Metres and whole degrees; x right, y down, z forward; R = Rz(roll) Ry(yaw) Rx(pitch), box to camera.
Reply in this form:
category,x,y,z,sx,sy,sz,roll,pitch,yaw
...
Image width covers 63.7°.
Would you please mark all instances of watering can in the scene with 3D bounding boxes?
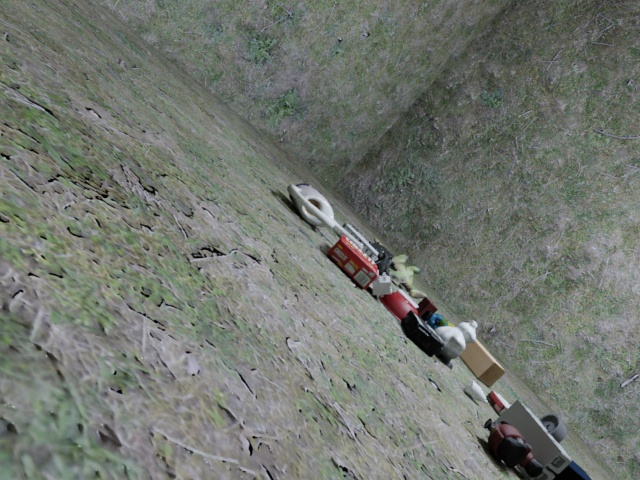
category,x,y,z,sx,sy,sz,roll,pitch,yaw
watering can,0.006,-0.094,1.868,0.344,0.103,0.228,39,8,-24

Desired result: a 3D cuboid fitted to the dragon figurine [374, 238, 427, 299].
category,x,y,z,sx,sy,sz,roll,pitch,yaw
dragon figurine,0.345,0.130,2.391,0.415,0.121,0.242,45,16,24

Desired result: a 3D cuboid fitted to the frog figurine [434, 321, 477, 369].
category,x,y,z,sx,sy,sz,roll,pitch,yaw
frog figurine,0.439,0.315,1.675,0.122,0.159,0.138,42,7,-2
